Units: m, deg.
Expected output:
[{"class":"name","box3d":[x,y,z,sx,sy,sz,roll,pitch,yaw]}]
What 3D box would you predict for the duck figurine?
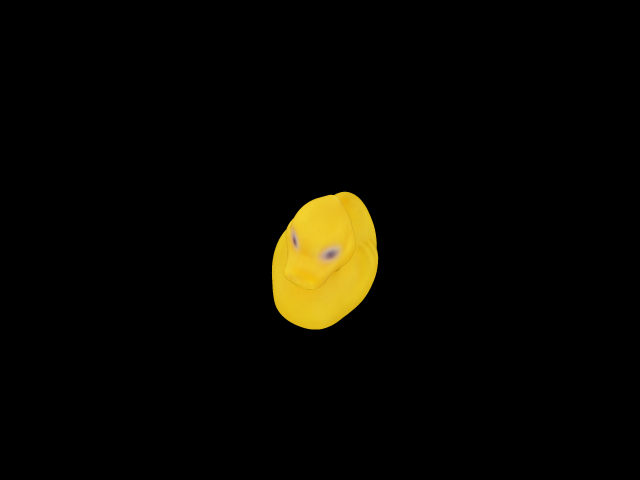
[{"class":"duck figurine","box3d":[0.004,0.001,0.400,0.077,0.086,0.105,21,62,12]}]
